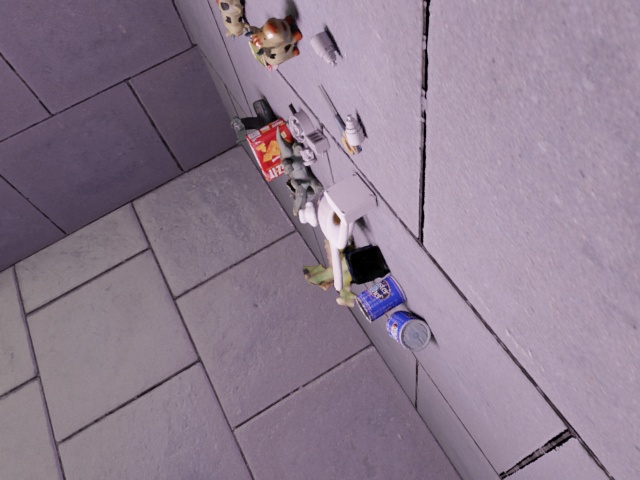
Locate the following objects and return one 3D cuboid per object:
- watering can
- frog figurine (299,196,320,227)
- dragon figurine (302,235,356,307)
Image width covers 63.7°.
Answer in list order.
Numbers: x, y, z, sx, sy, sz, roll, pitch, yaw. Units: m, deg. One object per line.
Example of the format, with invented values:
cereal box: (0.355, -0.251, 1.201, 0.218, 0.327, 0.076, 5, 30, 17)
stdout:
watering can: (0.051, -0.030, 1.691, 0.227, 0.104, 0.343, -121, 34, -69)
frog figurine: (0.006, -0.093, 1.853, 0.137, 0.160, 0.122, 60, 173, 0)
dragon figurine: (0.040, 0.077, 2.007, 0.415, 0.243, 0.120, 55, 175, 19)
